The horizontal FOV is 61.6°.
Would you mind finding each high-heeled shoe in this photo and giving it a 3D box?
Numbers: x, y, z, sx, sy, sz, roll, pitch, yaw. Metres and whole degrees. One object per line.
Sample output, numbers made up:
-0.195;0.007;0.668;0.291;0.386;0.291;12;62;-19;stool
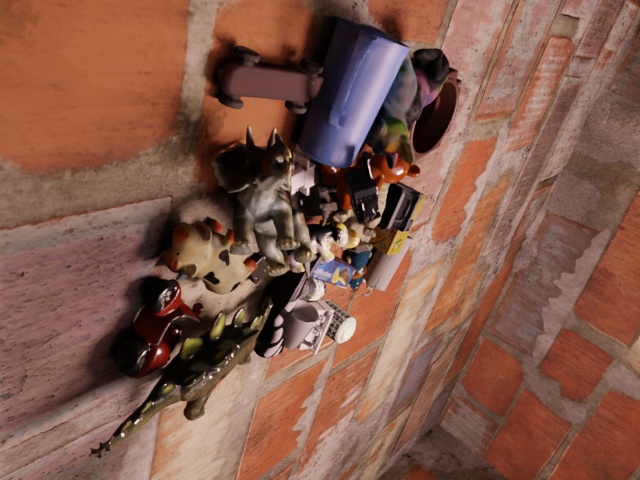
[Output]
-0.072;0.167;1.204;0.248;0.086;0.145;-46;137;11;high-heeled shoe

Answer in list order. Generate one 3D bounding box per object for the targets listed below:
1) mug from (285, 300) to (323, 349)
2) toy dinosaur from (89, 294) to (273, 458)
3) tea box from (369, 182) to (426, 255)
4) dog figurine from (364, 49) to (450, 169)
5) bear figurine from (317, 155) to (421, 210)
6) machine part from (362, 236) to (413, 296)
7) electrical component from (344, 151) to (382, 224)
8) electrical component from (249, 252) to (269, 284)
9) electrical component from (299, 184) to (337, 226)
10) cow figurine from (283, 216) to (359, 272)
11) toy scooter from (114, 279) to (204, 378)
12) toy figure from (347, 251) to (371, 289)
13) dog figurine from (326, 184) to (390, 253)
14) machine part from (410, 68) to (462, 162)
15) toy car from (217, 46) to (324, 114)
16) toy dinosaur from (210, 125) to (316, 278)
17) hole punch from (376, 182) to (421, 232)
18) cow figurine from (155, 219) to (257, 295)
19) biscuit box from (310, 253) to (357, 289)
-0.049;0.212;1.283;0.107;0.110;0.081;-62;170;30;mug
-0.221;0.232;0.973;0.471;0.105;0.198;-45;168;-43;toy dinosaur
0.183;-0.058;1.362;0.068;0.098;0.169;-5;124;-53;tea box
0.169;-0.250;1.042;0.191;0.108;0.219;-6;95;-26;dog figurine
0.106;-0.147;1.110;0.196;0.120;0.131;-31;146;-11;bear figurine
0.185;0.053;1.492;0.079;0.079;0.243;10;110;-58;machine part
0.076;-0.097;0.974;0.048;0.075;0.119;-17;132;-2;electrical component
-0.129;0.059;1.093;0.094;0.021;0.063;-44;149;-22;electrical component
-0.011;-0.071;1.075;0.045;0.102;0.078;-25;113;-47;electrical component
-0.002;-0.005;1.127;0.167;0.068;0.098;-21;125;-8;cow figurine
-0.268;0.153;0.932;0.135;0.075;0.183;16;101;-61;toy scooter
0.097;0.064;1.394;0.058;0.064;0.154;-81;-179;-47;toy figure
0.102;-0.080;1.238;0.190;0.121;0.172;-61;-171;-27;dog figurine
0.229;-0.289;1.219;0.201;0.087;0.201;-31;143;-37;machine part
-0.075;-0.249;0.844;0.202;0.053;0.089;-12;133;-46;toy car
-0.085;-0.051;0.948;0.131;0.192;0.404;-9;164;3;toy dinosaur
0.167;-0.087;1.285;0.092;0.116;0.142;4;114;-44;hole punch
-0.195;0.032;0.916;0.127;0.086;0.194;-54;152;-18;cow figurine
0.013;0.063;1.265;0.059;0.063;0.202;-60;150;4;biscuit box
